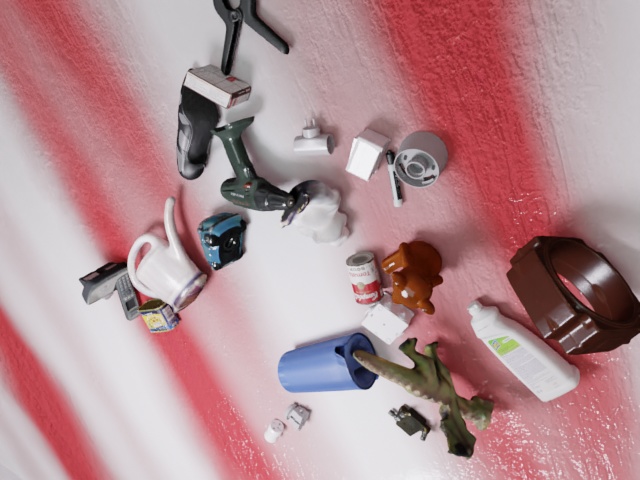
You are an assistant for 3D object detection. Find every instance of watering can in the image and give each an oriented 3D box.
[{"bbox_3d":[-0.393,0.057,1.358,0.224,0.106,0.341,41,126,0],"label":"watering can"}]

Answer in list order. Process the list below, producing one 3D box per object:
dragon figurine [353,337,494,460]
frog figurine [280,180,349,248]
[{"bbox_3d":[0.245,0.341,1.090,0.120,0.408,0.247,-53,48,21],"label":"dragon figurine"},{"bbox_3d":[0.003,-0.057,1.135,0.158,0.125,0.135,21,121,-30],"label":"frog figurine"}]
